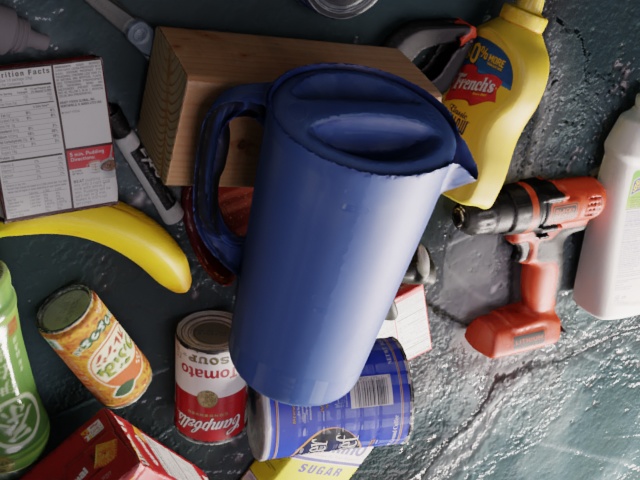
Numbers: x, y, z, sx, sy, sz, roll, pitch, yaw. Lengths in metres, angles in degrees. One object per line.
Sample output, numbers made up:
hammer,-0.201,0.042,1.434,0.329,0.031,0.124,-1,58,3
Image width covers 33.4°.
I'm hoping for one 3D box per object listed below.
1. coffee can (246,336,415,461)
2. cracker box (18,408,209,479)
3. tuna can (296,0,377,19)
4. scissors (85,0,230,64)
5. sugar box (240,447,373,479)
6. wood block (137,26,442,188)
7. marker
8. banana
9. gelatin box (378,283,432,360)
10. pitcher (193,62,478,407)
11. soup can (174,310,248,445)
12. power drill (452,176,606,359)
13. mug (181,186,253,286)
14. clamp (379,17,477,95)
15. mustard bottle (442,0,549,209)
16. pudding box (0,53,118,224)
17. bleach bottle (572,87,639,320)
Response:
coffee can,0.005,0.146,0.991,0.140,0.103,0.103,-4,120,-14
cracker box,-0.189,0.252,0.937,0.164,0.072,0.213,-41,150,-4
tuna can,0.014,-0.219,0.843,0.086,0.034,0.086,-15,124,-24
scissors,-0.118,-0.163,0.804,0.096,0.016,0.201,-36,131,-5
sugar box,-0.023,0.242,1.089,0.093,0.048,0.176,32,99,-40
wood block,-0.024,-0.098,0.822,0.205,0.090,0.091,0,124,-26
marker,-0.142,-0.061,0.849,0.020,0.020,0.121,-35,130,-10
banana,-0.175,-0.005,0.855,0.197,0.037,0.070,17,128,-36
gelatin box,0.070,0.085,1.064,0.073,0.030,0.089,-25,128,-19
pitcher,-0.005,0.001,0.773,0.144,0.149,0.243,-15,137,-34
soup can,-0.097,0.123,0.956,0.068,0.069,0.102,-11,122,-27
power drill,0.202,0.027,1.091,0.184,0.057,0.188,-8,121,-28
mug,-0.062,-0.030,0.883,0.081,0.093,0.117,-21,91,-26
clamp,0.063,-0.128,0.926,0.171,0.039,0.120,-28,135,-6
mustard bottle,0.150,-0.131,0.939,0.058,0.096,0.192,10,111,-35
pudding box,-0.198,-0.074,0.776,0.089,0.039,0.113,-11,102,-25
bleach bottle,0.336,-0.041,1.133,0.102,0.068,0.251,-11,120,-27
